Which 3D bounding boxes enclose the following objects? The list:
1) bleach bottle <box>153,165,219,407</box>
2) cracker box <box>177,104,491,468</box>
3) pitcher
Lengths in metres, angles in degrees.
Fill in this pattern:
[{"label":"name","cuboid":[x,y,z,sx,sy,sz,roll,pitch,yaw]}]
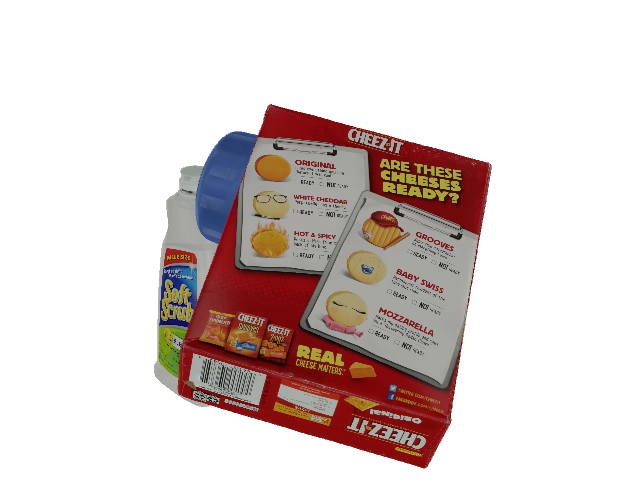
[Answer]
[{"label":"bleach bottle","cuboid":[-0.130,0.042,1.097,0.067,0.251,0.103,-21,33,-37]},{"label":"cracker box","cuboid":[0.015,0.024,0.700,0.164,0.213,0.072,15,-40,1]},{"label":"pitcher","cuboid":[0.009,-0.011,0.970,0.243,0.145,0.149,17,21,17]}]
